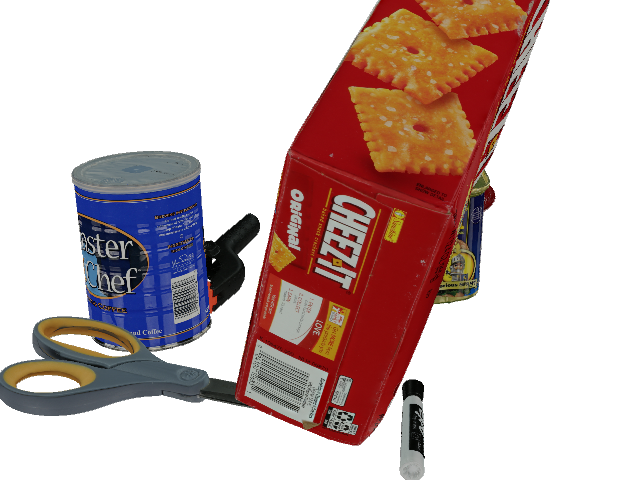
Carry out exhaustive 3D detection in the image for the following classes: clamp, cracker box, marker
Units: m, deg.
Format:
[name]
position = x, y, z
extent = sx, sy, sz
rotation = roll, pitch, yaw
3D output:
[clamp]
position = -0.108, 0.016, 1.079
extent = 0.120, 0.039, 0.171
rotation = -11, 34, -11
[cracker box]
position = 0.041, -0.036, 0.495
extent = 0.072, 0.164, 0.213
rotation = 22, 48, 7
[marker]
position = 0.075, 0.150, 0.864
extent = 0.020, 0.020, 0.121
rotation = 0, 26, 6

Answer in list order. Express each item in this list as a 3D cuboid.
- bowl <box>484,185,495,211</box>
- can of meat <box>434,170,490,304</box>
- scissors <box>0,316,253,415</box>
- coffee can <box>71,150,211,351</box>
[bowl]
position = 0.086, -0.027, 1.033
extent = 0.162, 0.055, 0.162
rotation = 2, 24, -1
[can of meat]
position = 0.058, -0.005, 0.713
extent = 0.102, 0.084, 0.057
rotation = -1, 24, -2
[scissors]
position = -0.088, 0.083, 0.571
extent = 0.202, 0.016, 0.096
rotation = 17, 29, 28
[coffee can]
position = -0.145, 0.007, 0.877
extent = 0.103, 0.140, 0.103
rotation = -2, 20, 1
